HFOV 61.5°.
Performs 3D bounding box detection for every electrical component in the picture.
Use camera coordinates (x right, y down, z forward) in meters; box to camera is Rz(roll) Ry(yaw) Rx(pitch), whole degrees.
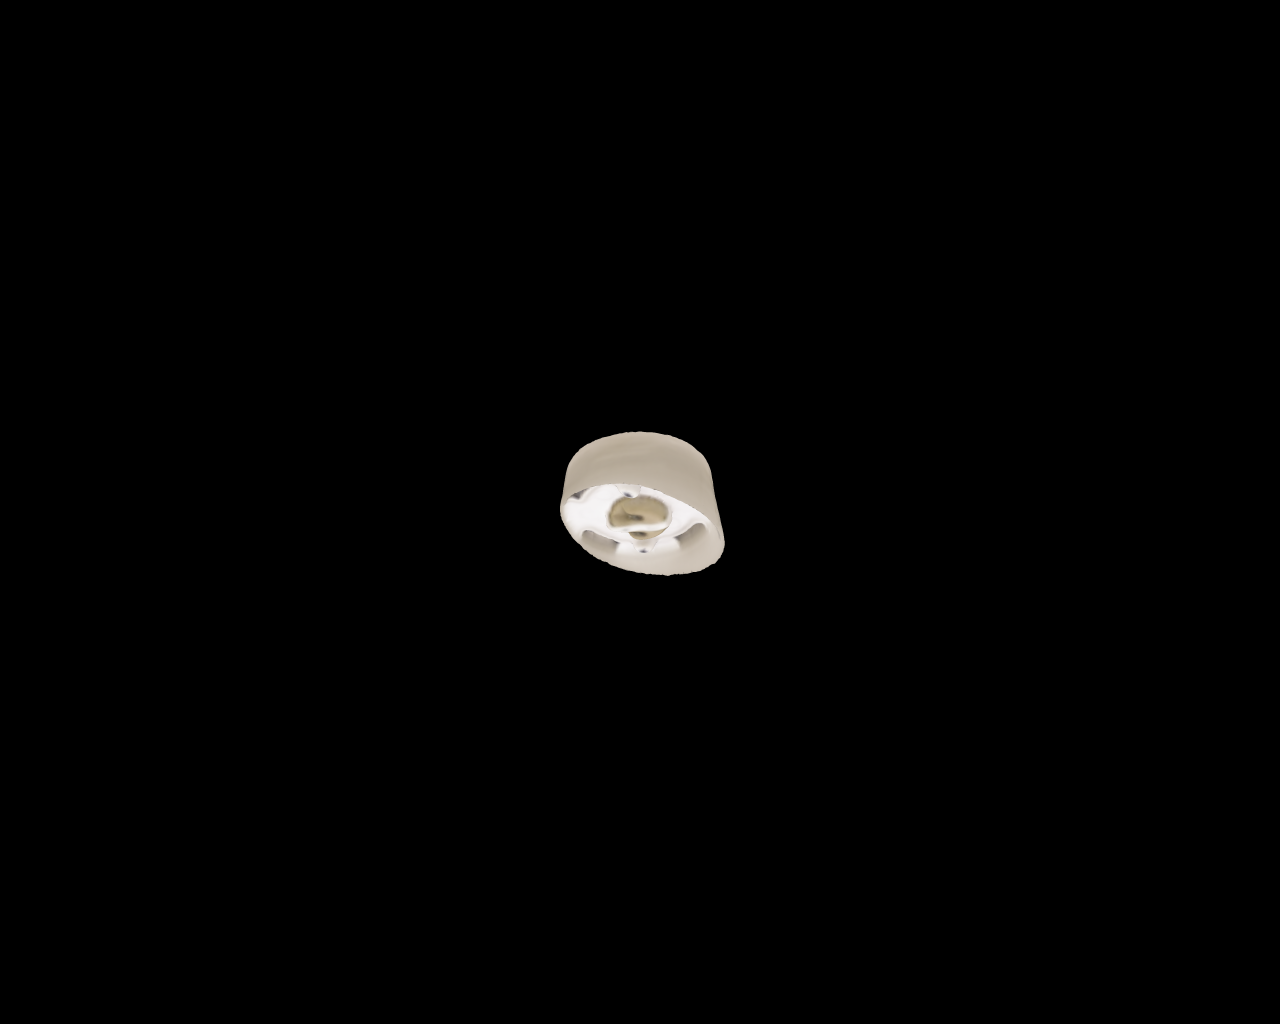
[{"bbox_3d":[0.001,-0.003,0.650,0.099,0.064,0.099,0,-35,0],"label":"electrical component"}]
